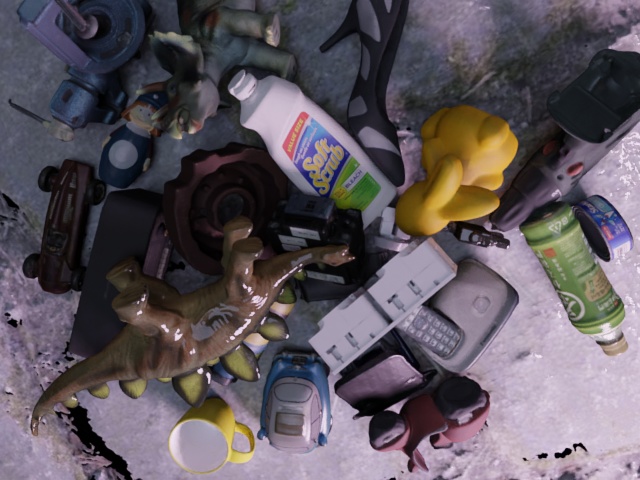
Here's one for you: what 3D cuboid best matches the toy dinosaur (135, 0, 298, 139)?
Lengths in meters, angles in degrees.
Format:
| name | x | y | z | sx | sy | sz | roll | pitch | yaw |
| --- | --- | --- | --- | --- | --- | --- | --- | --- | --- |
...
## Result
| name | x | y | z | sx | sy | sz | roll | pitch | yaw |
| --- | --- | --- | --- | --- | --- | --- | --- | --- | --- |
| toy dinosaur | -0.124 | -0.318 | 0.671 | 0.192 | 0.131 | 0.404 | 6 | 93 | 13 |

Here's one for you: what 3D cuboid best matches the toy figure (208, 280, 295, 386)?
| name | x | y | z | sx | sy | sz | roll | pitch | yaw |
| --- | --- | --- | --- | --- | --- | --- | --- | --- | --- |
| toy figure | -0.101 | 0.125 | 0.773 | 0.089 | 0.082 | 0.180 | 23 | 99 | -8 |

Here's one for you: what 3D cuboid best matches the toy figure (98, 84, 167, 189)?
| name | x | y | z | sx | sy | sz | roll | pitch | yaw |
| --- | --- | --- | --- | --- | --- | --- | --- | --- | --- |
| toy figure | -0.253 | -0.145 | 0.745 | 0.064 | 0.058 | 0.154 | 22 | 105 | -40 |

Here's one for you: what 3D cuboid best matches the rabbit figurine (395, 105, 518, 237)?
| name | x | y | z | sx | sy | sz | roll | pitch | yaw |
| --- | --- | --- | --- | --- | --- | --- | --- | --- | --- |
| rabbit figurine | 0.165 | -0.070 | 0.668 | 0.122 | 0.162 | 0.173 | 39 | 97 | -14 |

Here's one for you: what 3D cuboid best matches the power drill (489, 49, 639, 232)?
| name | x | y | z | sx | sy | sz | roll | pitch | yaw |
| --- | --- | --- | --- | --- | --- | --- | --- | --- | --- |
| power drill | 0.296 | -0.109 | 0.630 | 0.232 | 0.207 | 0.086 | -42 | 65 | 1 |

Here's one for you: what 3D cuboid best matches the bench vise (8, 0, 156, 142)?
| name | x | y | z | sx | sy | sz | roll | pitch | yaw |
| --- | --- | --- | --- | --- | --- | --- | --- | --- | --- |
| bench vise | -0.294 | -0.232 | 0.647 | 0.129 | 0.240 | 0.223 | 39 | 86 | 1 |

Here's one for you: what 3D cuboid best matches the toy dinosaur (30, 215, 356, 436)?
| name | x | y | z | sx | sy | sz | roll | pitch | yaw |
| --- | --- | --- | --- | --- | --- | --- | --- | --- | --- |
| toy dinosaur | -0.174 | 0.113 | 0.653 | 0.472 | 0.105 | 0.198 | -21 | 121 | 4 |

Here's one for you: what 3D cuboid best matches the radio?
| name | x | y | z | sx | sy | sz | roll | pitch | yaw |
| --- | --- | --- | --- | --- | --- | --- | --- | --- | --- |
| radio | -0.263 | 0.045 | 0.743 | 0.073 | 0.131 | 0.229 | 20 | 102 | 0 |

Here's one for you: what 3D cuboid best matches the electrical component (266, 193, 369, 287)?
| name | x | y | z | sx | sy | sz | roll | pitch | yaw |
| --- | --- | --- | --- | --- | --- | --- | --- | --- | --- |
| electrical component | -0.001 | -0.002 | 0.691 | 0.115 | 0.058 | 0.134 | 9 | 146 | 18 |

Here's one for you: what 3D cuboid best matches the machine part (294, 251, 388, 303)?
| name | x | y | z | sx | sy | sz | roll | pitch | yaw |
| --- | --- | --- | --- | --- | --- | --- | --- | --- | --- |
| machine part | 0.032 | 0.060 | 0.769 | 0.139 | 0.039 | 0.084 | -8 | 106 | 5 |

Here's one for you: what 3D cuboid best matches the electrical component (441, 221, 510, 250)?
| name | x | y | z | sx | sy | sz | roll | pitch | yaw |
| --- | --- | --- | --- | --- | --- | --- | --- | --- | --- |
| electrical component | 0.205 | -0.008 | 0.725 | 0.094 | 0.063 | 0.021 | 14 | 103 | 4 |

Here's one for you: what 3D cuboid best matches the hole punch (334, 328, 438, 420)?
| name | x | y | z | sx | sy | sz | roll | pitch | yaw |
| --- | --- | --- | --- | --- | --- | --- | --- | --- | --- |
| hole punch | 0.078 | 0.181 | 0.774 | 0.142 | 0.092 | 0.115 | -35 | 127 | 8 |

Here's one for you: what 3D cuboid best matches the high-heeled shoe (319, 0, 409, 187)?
| name | x | y | z | sx | sy | sz | roll | pitch | yaw |
| --- | --- | --- | --- | --- | --- | --- | --- | --- | --- |
| high-heeled shoe | 0.095 | -0.203 | 0.676 | 0.145 | 0.086 | 0.248 | -29 | 83 | 23 |

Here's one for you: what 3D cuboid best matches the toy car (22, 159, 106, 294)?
| name | x | y | z | sx | sy | sz | roll | pitch | yaw |
| --- | --- | --- | --- | --- | --- | --- | --- | --- | --- |
| toy car | -0.375 | -0.016 | 0.784 | 0.089 | 0.053 | 0.202 | 18 | 104 | 5 |

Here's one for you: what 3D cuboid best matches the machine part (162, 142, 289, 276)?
| name | x | y | z | sx | sy | sz | roll | pitch | yaw |
| --- | --- | --- | --- | --- | --- | --- | --- | --- | --- |
| machine part | -0.120 | -0.041 | 0.707 | 0.179 | 0.056 | 0.179 | -13 | 113 | -34 |

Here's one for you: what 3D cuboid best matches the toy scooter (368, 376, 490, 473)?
| name | x | y | z | sx | sy | sz | roll | pitch | yaw |
| --- | --- | --- | --- | --- | --- | --- | --- | --- | --- |
| toy scooter | 0.164 | 0.279 | 0.780 | 0.184 | 0.075 | 0.135 | -20 | 122 | -4 |

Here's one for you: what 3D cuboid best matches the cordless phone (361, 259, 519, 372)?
| name | x | y | z | sx | sy | sz | roll | pitch | yaw |
| --- | --- | --- | --- | --- | --- | --- | --- | --- | --- |
| cordless phone | 0.157 | 0.077 | 0.735 | 0.184 | 0.089 | 0.146 | 32 | 102 | 0 |

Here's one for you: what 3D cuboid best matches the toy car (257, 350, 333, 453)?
| name | x | y | z | sx | sy | sz | roll | pitch | yaw |
| --- | --- | --- | --- | --- | --- | --- | --- | --- | --- |
| toy car | -0.034 | 0.248 | 0.780 | 0.109 | 0.103 | 0.161 | 6 | 104 | 3 |
